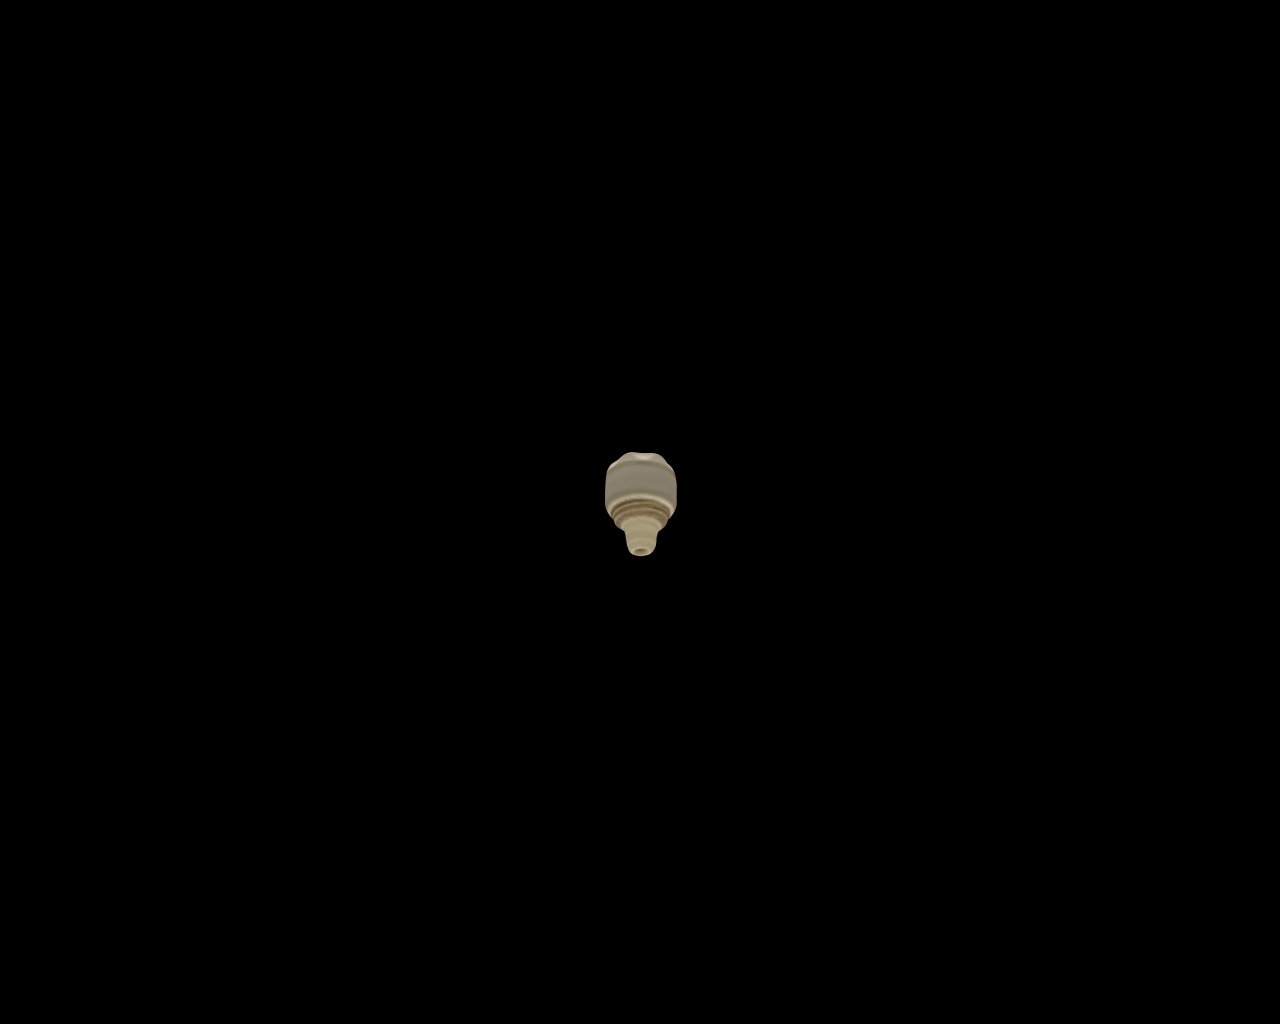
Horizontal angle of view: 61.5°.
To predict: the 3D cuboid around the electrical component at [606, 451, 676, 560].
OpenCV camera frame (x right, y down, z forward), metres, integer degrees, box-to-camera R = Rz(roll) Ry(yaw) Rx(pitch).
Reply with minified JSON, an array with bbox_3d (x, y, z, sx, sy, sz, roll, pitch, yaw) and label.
[{"bbox_3d":[0.001,-0.003,0.650,0.043,0.062,0.043,0,-28,0],"label":"electrical component"}]
